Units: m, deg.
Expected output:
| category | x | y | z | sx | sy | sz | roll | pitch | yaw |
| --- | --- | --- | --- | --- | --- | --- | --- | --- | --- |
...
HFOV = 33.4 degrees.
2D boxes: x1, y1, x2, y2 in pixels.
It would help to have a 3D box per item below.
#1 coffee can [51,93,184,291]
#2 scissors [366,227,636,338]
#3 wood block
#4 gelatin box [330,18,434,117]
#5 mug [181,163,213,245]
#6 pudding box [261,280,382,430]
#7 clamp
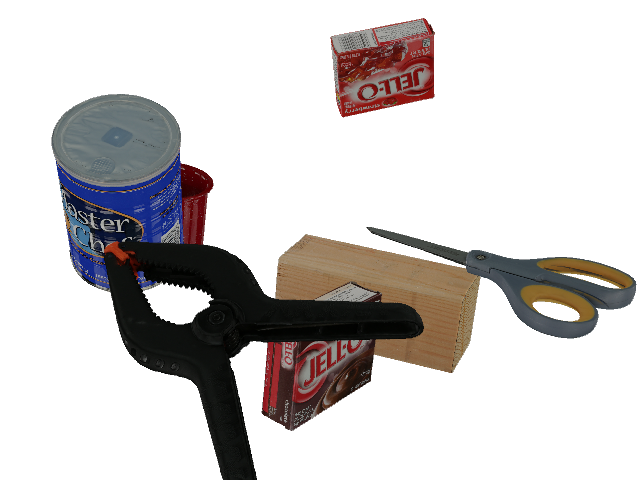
| category | x | y | z | sx | sy | sz | roll | pitch | yaw |
| --- | --- | --- | --- | --- | --- | --- | --- | --- | --- |
| coffee can | -0.168 | -0.038 | 0.906 | 0.102 | 0.103 | 0.140 | 0 | -41 | -5 |
| scissors | 0.115 | 0.027 | 0.745 | 0.202 | 0.016 | 0.096 | 9 | 31 | 18 |
| wood block | 0.061 | 0.067 | 1.176 | 0.206 | 0.091 | 0.090 | 13 | 23 | 17 |
| gelatin box | 0.056 | -0.153 | 0.947 | 0.089 | 0.030 | 0.073 | -12 | -41 | -4 |
| mug | -0.168 | -0.035 | 1.158 | 0.093 | 0.081 | 0.117 | -3 | 29 | -20 |
| pudding box | 0.002 | 0.093 | 0.889 | 0.039 | 0.090 | 0.113 | 23 | 30 | 31 |
| clamp | -0.051 | 0.054 | 0.674 | 0.164 | 0.036 | 0.210 | -39 | 59 | -21 |
